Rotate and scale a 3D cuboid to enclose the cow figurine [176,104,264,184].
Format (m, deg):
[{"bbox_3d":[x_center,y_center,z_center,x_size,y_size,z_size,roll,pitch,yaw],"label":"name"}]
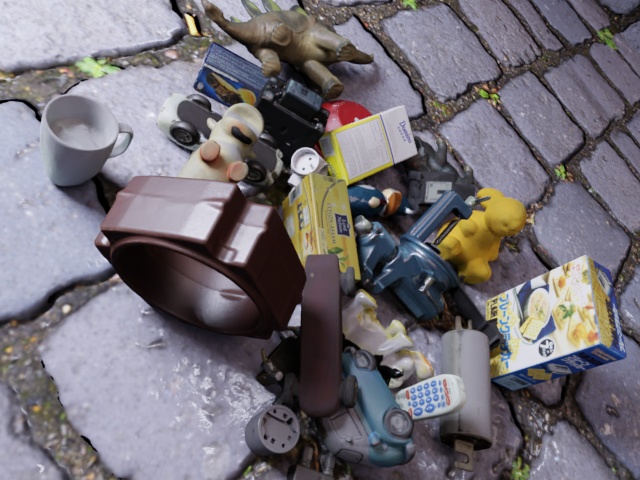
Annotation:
[{"bbox_3d":[-0.140,-0.096,0.721,0.085,0.127,0.195,34,88,-19],"label":"cow figurine"}]

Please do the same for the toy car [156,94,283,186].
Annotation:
[{"bbox_3d":[-0.146,-0.151,0.816,0.201,0.056,0.073,28,57,-21],"label":"toy car"}]

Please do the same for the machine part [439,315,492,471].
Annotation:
[{"bbox_3d":[0.225,0.228,0.829,0.079,0.079,0.243,25,51,-20],"label":"machine part"}]

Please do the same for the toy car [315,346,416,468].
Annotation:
[{"bbox_3d":[0.046,0.226,0.695,0.103,0.109,0.162,-21,67,-22],"label":"toy car"}]

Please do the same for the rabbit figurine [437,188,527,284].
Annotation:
[{"bbox_3d":[0.308,-0.020,0.970,0.122,0.173,0.162,43,53,-1],"label":"rabbit figurine"}]

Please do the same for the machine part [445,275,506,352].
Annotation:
[{"bbox_3d":[0.263,0.128,0.923,0.039,0.084,0.139,-18,64,-17],"label":"machine part"}]

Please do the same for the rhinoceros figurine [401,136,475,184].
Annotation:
[{"bbox_3d":[0.212,-0.137,1.048,0.190,0.073,0.112,37,59,-13],"label":"rhinoceros figurine"}]

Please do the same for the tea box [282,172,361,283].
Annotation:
[{"bbox_3d":[-0.002,-0.002,0.798,0.068,0.098,0.169,9,61,-29],"label":"tea box"}]

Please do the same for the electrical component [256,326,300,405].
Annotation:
[{"bbox_3d":[-0.041,0.161,0.709,0.078,0.045,0.102,51,48,4],"label":"electrical component"}]

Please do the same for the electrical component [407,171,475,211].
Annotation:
[{"bbox_3d":[0.220,-0.090,0.979,0.119,0.048,0.074,-5,101,-19],"label":"electrical component"}]

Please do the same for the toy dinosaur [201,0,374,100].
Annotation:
[{"bbox_3d":[-0.023,-0.353,0.963,0.471,0.105,0.199,2,43,-47],"label":"toy dinosaur"}]

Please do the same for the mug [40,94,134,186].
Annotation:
[{"bbox_3d":[-0.292,-0.116,0.662,0.109,0.107,0.081,-20,77,-44],"label":"mug"}]

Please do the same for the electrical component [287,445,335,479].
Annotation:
[{"bbox_3d":[-0.011,0.305,0.659,0.063,0.021,0.094,30,49,-18],"label":"electrical component"}]

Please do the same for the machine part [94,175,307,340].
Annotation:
[{"bbox_3d":[-0.131,0.026,0.604,0.202,0.200,0.087,6,54,22],"label":"machine part"}]

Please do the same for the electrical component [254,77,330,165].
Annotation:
[{"bbox_3d":[-0.054,-0.190,0.851,0.115,0.134,0.058,25,52,-18],"label":"electrical component"}]

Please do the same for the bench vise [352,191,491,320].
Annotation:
[{"bbox_3d":[0.157,0.003,0.858,0.240,0.129,0.223,-46,103,-8],"label":"bench vise"}]

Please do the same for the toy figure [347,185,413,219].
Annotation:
[{"bbox_3d":[0.098,-0.063,0.922,0.154,0.057,0.064,-2,32,-35],"label":"toy figure"}]

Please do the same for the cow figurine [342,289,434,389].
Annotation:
[{"bbox_3d":[0.084,0.158,0.774,0.167,0.098,0.068,47,4,-4],"label":"cow figurine"}]

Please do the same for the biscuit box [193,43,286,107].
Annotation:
[{"bbox_3d":[-0.104,-0.243,0.897,0.202,0.059,0.063,25,51,-20],"label":"biscuit box"}]

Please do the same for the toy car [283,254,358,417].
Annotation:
[{"bbox_3d":[0.002,0.117,0.677,0.089,0.053,0.202,-2,71,8],"label":"toy car"}]
